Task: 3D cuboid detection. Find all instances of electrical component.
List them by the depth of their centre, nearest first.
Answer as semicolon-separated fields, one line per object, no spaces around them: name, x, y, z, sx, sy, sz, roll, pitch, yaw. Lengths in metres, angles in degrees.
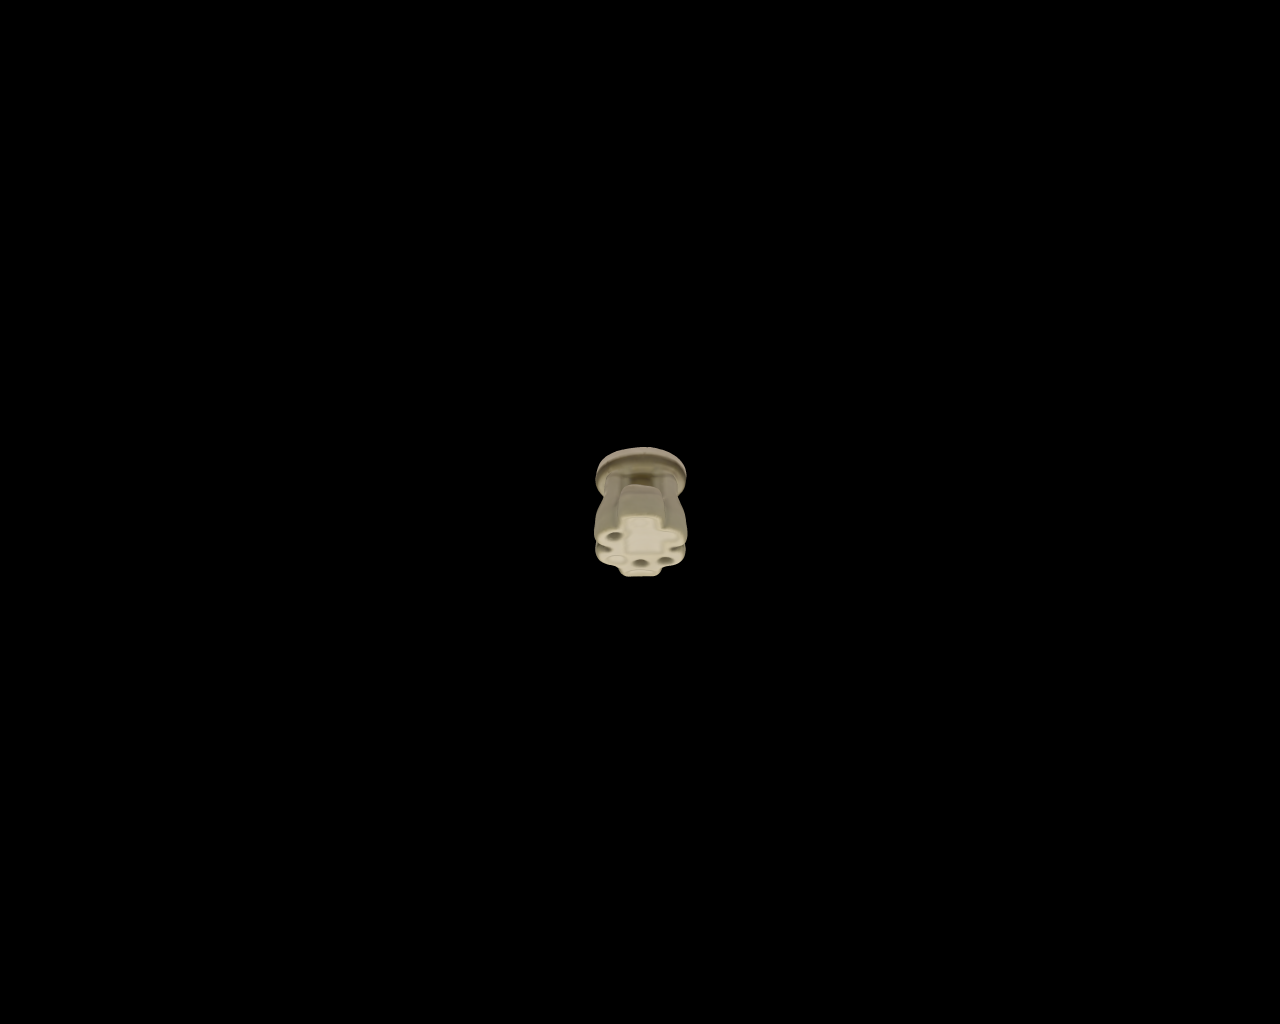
electrical component;0.001;-0.003;0.650;0.058;0.057;0.078;0;-32;0
